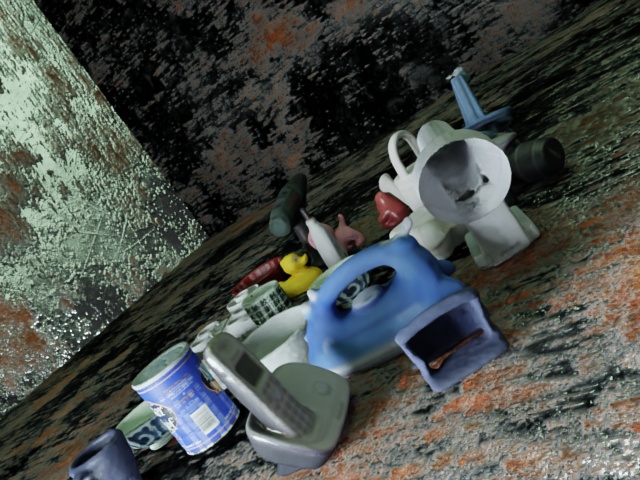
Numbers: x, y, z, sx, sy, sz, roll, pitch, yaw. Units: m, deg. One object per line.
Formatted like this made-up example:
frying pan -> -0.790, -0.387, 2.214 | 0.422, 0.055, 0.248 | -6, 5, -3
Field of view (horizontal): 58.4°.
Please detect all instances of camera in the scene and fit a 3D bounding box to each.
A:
camera -> 0.336, -0.131, 0.989 | 0.143, 0.101, 0.136 | -41, 13, -29

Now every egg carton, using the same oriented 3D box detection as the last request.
egg carton -> 0.189, -0.012, 0.998 | 0.107, 0.069, 0.150 | -39, 12, -21

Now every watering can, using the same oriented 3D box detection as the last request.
watering can -> 0.191, -0.125, 1.137 | 0.172, 0.194, 0.101 | -28, 14, 29

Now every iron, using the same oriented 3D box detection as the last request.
iron -> 0.061, 0.085, 0.786 | 0.258, 0.141, 0.118 | -33, 12, 11

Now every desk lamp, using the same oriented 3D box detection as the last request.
desk lamp -> 0.209, -0.068, 0.807 | 0.118, 0.214, 0.203 | -32, 12, 13

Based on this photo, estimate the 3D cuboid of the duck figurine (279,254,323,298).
duck figurine -> -0.057, 0.074, 1.301 | 0.104, 0.086, 0.077 | -33, 12, 8

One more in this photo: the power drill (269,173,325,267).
power drill -> -0.036, -0.043, 1.407 | 0.075, 0.208, 0.230 | -28, 13, 29

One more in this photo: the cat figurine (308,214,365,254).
cat figurine -> 0.025, -0.009, 1.329 | 0.128, 0.118, 0.067 | -42, 14, -31

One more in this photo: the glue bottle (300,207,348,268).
glue bottle -> 0.011, 0.004, 1.174 | 0.037, 0.173, 0.078 | -32, 12, 15

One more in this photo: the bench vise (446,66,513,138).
bench vise -> 0.338, -0.256, 1.192 | 0.121, 0.220, 0.207 | -30, 12, 20

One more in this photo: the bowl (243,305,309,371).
bowl -> -0.061, 0.180, 0.911 | 0.167, 0.075, 0.167 | -33, 12, 8

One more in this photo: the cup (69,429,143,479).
cup -> -0.318, 0.358, 0.864 | 0.091, 0.095, 0.118 | -32, 12, 13

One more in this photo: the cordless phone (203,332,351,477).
cordless phone -> -0.050, 0.164, 0.670 | 0.094, 0.185, 0.147 | -30, 13, 20

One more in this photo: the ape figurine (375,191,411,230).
ape figurine -> 0.155, -0.070, 1.272 | 0.078, 0.092, 0.076 | -37, 12, -13

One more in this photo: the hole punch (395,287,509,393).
hole punch -> 0.136, 0.099, 0.643 | 0.108, 0.091, 0.101 | -34, 12, 3
